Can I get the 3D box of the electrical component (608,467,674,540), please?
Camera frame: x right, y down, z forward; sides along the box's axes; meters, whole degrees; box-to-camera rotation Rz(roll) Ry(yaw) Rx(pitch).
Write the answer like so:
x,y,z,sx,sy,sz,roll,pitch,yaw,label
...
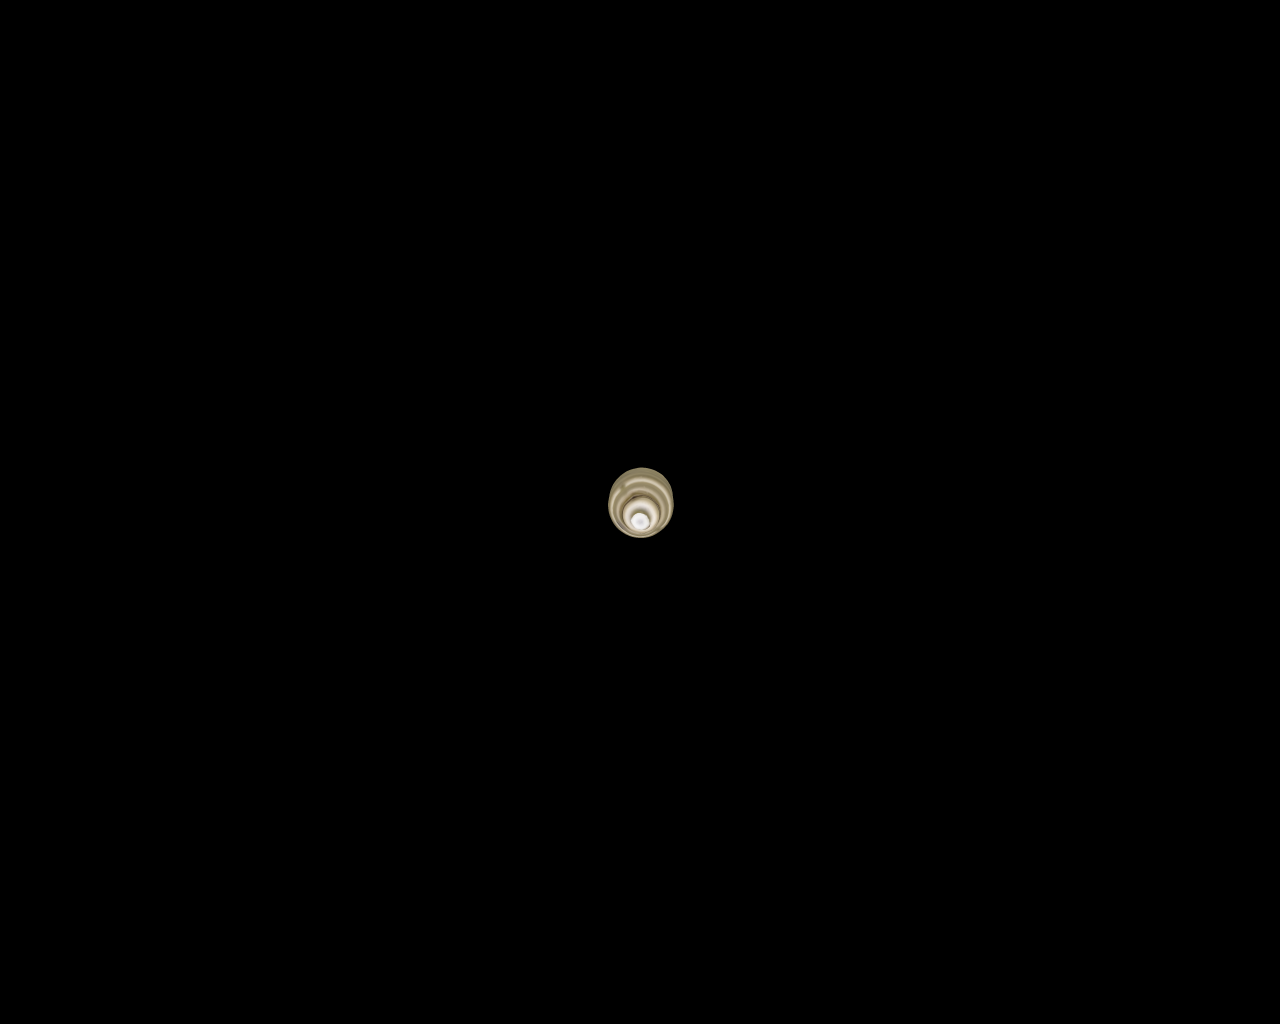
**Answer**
x,y,z,sx,sy,sz,roll,pitch,yaw,label
0.001,-0.003,0.650,0.040,0.040,0.078,0,12,0,electrical component
